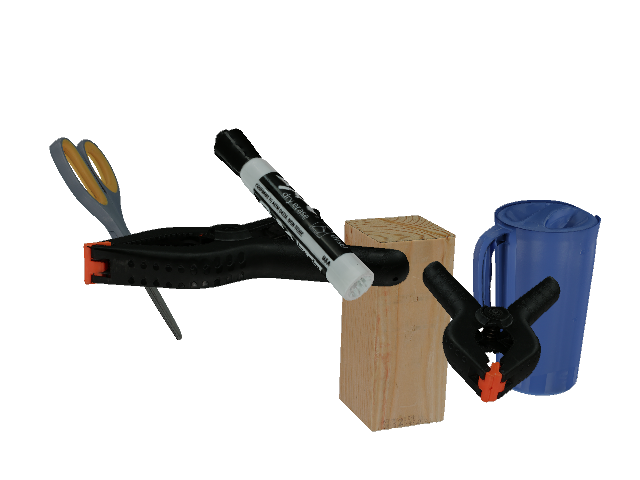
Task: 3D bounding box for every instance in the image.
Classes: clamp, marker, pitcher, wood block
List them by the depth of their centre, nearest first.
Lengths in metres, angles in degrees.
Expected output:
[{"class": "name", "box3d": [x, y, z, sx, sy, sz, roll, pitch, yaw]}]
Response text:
[{"class": "marker", "box3d": [-0.017, -0.017, 0.540, 0.020, 0.020, 0.121, 0, 40, -51]}, {"class": "clamp", "box3d": [-0.054, 0.010, 0.735, 0.209, 0.036, 0.165, -6, 14, -29]}, {"class": "clamp", "box3d": [0.152, 0.071, 0.890, 0.120, 0.039, 0.171, -2, 33, 0]}, {"class": "wood block", "box3d": [0.080, 0.086, 1.135, 0.090, 0.206, 0.091, -5, 17, -21]}, {"class": "pitcher", "box3d": [0.280, 0.077, 1.395, 0.149, 0.243, 0.144, 6, 20, 16]}]

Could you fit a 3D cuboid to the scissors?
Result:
[{"class": "scissors", "box3d": [-0.174, -0.011, 0.952, 0.016, 0.201, 0.096, -27, 22, 13]}]
